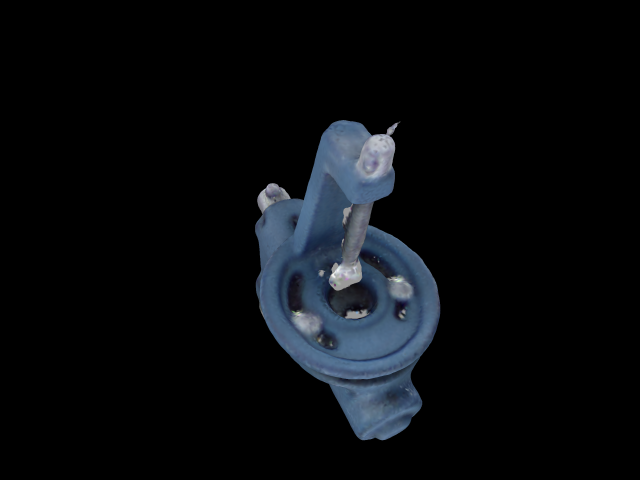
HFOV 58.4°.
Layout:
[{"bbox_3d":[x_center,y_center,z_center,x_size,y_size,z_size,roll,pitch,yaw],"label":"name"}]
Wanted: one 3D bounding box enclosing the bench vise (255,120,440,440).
[{"bbox_3d":[-0.005,0.007,0.393,0.122,0.220,0.206,-31,48,-33],"label":"bench vise"}]
